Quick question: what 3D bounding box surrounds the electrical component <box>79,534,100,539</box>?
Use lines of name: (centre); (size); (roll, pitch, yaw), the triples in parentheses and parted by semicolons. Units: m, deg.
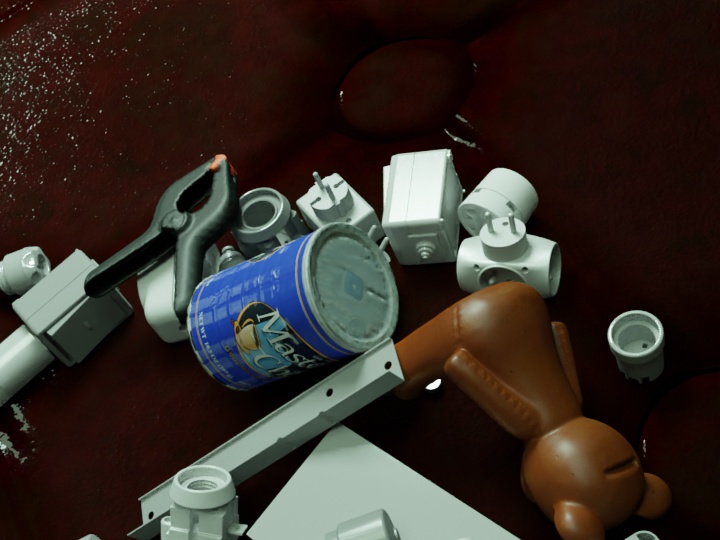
electrical component: (-0.231, 0.240, 0.846); (0.078, 0.040, 0.040); (-27, 50, 1)

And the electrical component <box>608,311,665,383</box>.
electrical component: (0.208, 0.059, 0.804); (0.040, 0.046, 0.040); (-10, 53, 14)

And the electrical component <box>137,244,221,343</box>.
electrical component: (-0.163, 0.015, 0.975); (0.059, 0.053, 0.095); (-14, 52, 12)

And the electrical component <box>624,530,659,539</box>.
electrical component: (0.163, 0.232, 0.688); (0.113, 0.057, 0.078); (-31, 50, -3)

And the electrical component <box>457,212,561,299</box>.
electrical component: (0.118, -0.015, 0.872); (0.077, 0.079, 0.044); (3, 43, 23)

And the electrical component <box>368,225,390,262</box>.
electrical component: (0.000, 0.000, 0.916); (0.077, 0.044, 0.079); (46, 116, 39)

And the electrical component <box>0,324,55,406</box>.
electrical component: (-0.326, 0.093, 0.988); (0.081, 0.043, 0.043); (-43, 52, -12)

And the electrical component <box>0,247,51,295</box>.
electrical component: (-0.339, 0.005, 1.058); (0.062, 0.043, 0.043); (-20, 51, 8)

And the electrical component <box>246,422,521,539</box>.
electrical component: (0.027, 0.204, 0.759); (0.186, 0.060, 0.105); (28, 69, 34)

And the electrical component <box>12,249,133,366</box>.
electrical component: (-0.258, 0.033, 0.994); (0.096, 0.061, 0.061); (-43, 52, -12)

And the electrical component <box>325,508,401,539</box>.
electrical component: (-0.007, 0.188, 0.717); (0.078, 0.040, 0.040); (-21, 51, 6)

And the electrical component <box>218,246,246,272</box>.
electrical component: (-0.110, 0.010, 0.967); (0.040, 0.040, 0.078); (-25, 51, 2)

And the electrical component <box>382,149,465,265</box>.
electrical component: (0.052, -0.048, 0.933); (0.061, 0.061, 0.096); (-4, 54, 19)

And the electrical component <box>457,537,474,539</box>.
electrical component: (0.064, 0.220, 0.664); (0.079, 0.043, 0.077); (-38, 52, -8)

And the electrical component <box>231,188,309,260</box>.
electrical component: (-0.084, -0.038, 0.982); (0.078, 0.057, 0.058); (23, 66, 33)

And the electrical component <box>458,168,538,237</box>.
electrical component: (0.119, -0.053, 0.917); (0.055, 0.055, 0.047); (23, 63, 33)

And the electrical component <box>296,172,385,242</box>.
electrical component: (-0.023, -0.057, 0.960); (0.047, 0.076, 0.065); (-37, 51, -8)

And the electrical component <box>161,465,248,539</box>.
electrical component: (-0.116, 0.178, 0.796); (0.066, 0.055, 0.048); (7, 18, 14)
